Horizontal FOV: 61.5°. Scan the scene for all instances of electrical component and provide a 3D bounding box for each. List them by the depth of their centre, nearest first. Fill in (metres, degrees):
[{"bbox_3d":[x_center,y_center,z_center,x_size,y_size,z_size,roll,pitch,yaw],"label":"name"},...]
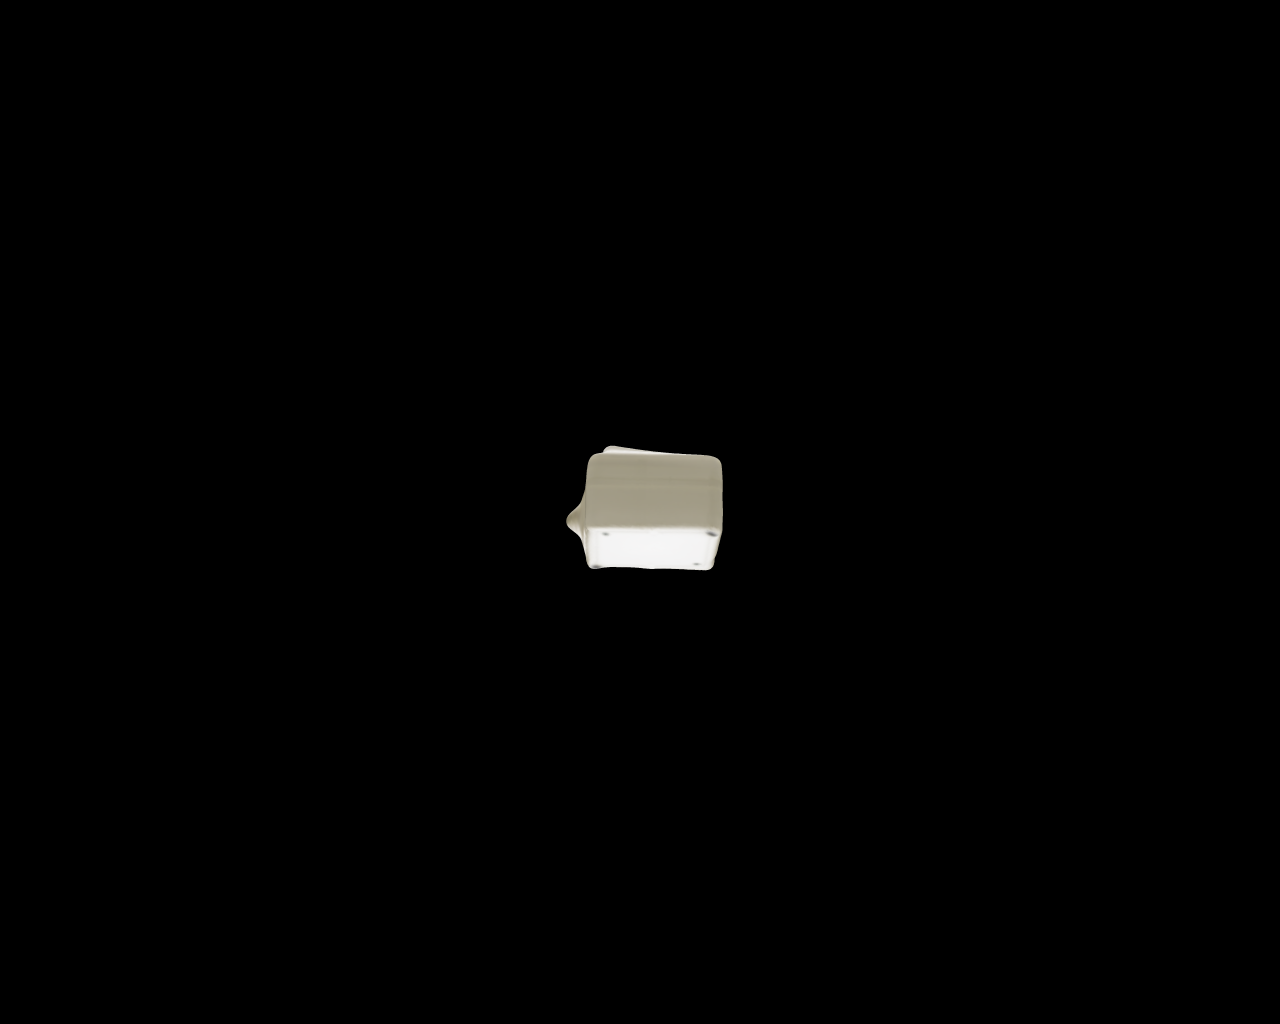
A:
[{"bbox_3d":[0.001,-0.003,0.650,0.096,0.061,0.061,1,-28,-2],"label":"electrical component"}]
